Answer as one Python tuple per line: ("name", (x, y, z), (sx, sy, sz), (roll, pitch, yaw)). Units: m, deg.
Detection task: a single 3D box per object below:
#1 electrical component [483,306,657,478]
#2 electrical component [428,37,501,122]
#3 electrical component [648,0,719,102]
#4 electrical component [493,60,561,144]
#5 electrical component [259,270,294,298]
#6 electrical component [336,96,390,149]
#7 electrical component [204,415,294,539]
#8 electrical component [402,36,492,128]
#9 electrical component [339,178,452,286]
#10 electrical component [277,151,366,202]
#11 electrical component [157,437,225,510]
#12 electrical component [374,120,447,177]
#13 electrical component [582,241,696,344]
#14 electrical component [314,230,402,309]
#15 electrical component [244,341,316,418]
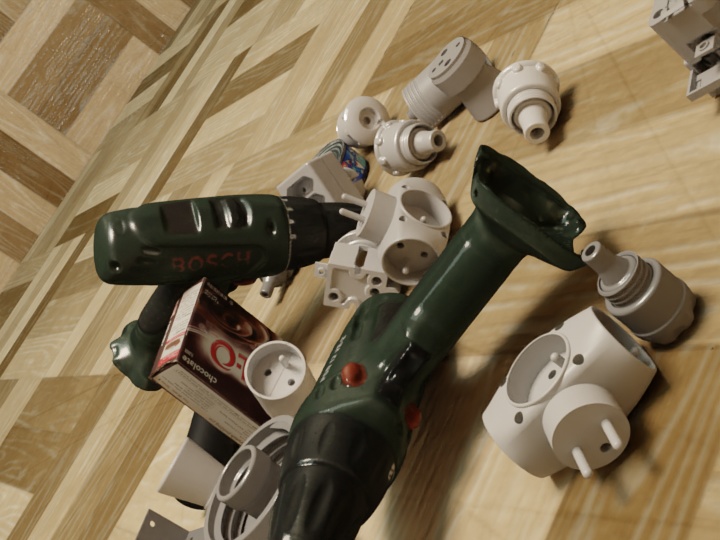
("electrical component", (0.103, 0.067, 0.508), (0.077, 0.044, 0.079), (-48, 22, 16))
("electrical component", (0.088, -0.152, 0.857), (0.045, 0.055, 0.045), (-44, 24, 24))
("electrical component", (0.197, -0.139, 0.602), (0.042, 0.064, 0.081), (-30, 31, 47))
("electrical component", (0.119, -0.113, 0.751), (0.048, 0.048, 0.062), (-41, 32, 30))
("electrical component", (-0.079, -0.001, 1.001), (0.035, 0.035, 0.061), (-30, 33, 46))
("electrical component", (-0.003, -0.138, 1.040), (0.048, 0.048, 0.062), (-61, 15, -19))
("electrical component", (-0.058, 0.145, 0.698), (0.108, 0.060, 0.108), (-44, 23, 24))
("electrical component", (0.070, -0.156, 0.916), (0.081, 0.043, 0.043), (-40, 25, 32))
("electrical component", (0.023, -0.035, 0.784), (0.077, 0.079, 0.044), (-83, 17, -51))
("electrical component", (-0.021, -0.068, 0.954), (0.047, 0.065, 0.077), (-34, 0, 40))
("electrical component", (-0.108, 0.155, 0.779), (0.044, 0.065, 0.044), (-61, 4, 7))
("electrical component", (0.045, -0.103, 0.889), (0.062, 0.048, 0.048), (-2, 54, 55))
("electrical component", (0.131, 0.008, 0.516), (0.035, 0.061, 0.035), (-43, 24, 24))
("electrical component", (0.000, 0.000, 0.811), (0.055, 0.066, 0.048), (-75, -6, -58))
("electrical component", (-0.053, 0.086, 0.777), (0.043, 0.043, 0.081), (-62, -20, -20))
